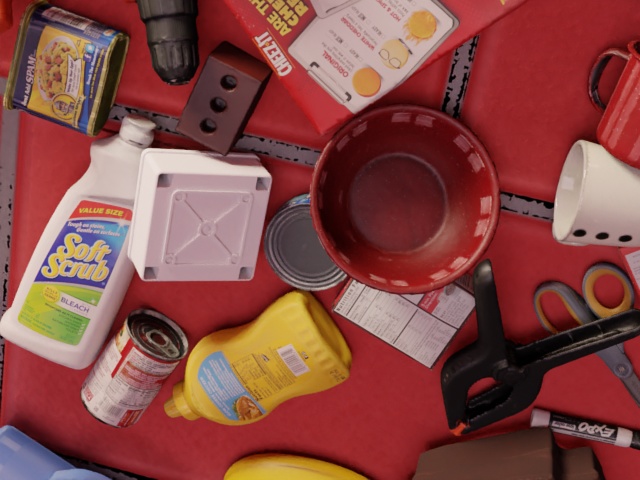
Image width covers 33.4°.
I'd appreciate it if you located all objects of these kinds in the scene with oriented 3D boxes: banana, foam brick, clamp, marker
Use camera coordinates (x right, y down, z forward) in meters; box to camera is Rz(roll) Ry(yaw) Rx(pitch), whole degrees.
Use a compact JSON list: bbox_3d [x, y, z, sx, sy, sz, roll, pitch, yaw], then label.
[{"bbox_3d":[-0.015,0.249,1.079,0.198,0.037,0.069,4,131,11],"label":"banana"},{"bbox_3d":[-0.082,-0.123,0.930,0.053,0.051,0.078,28,114,-1],"label":"foam brick"},{"bbox_3d":[0.162,0.102,0.955,0.164,0.036,0.210,24,129,-19],"label":"clamp"},{"bbox_3d":[0.259,0.180,1.003,0.121,0.020,0.020,11,114,7],"label":"marker"}]

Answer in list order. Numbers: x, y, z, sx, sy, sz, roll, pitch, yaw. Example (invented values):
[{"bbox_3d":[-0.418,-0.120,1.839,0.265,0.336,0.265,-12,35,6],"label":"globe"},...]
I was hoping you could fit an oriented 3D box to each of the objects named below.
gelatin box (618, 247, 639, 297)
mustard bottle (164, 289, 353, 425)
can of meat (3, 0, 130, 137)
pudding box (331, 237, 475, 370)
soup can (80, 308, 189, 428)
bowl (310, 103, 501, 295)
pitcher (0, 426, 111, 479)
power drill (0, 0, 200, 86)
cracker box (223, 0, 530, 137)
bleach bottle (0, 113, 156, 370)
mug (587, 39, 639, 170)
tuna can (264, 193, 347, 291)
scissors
[{"bbox_3d":[0.308,0.026,0.925,0.073,0.030,0.089,-23,106,17],"label":"gelatin box"},{"bbox_3d":[-0.071,0.127,1.026,0.192,0.058,0.096,-28,109,20],"label":"mustard bottle"},{"bbox_3d":[-0.223,-0.151,0.945,0.084,0.057,0.102,20,114,1],"label":"can of meat"},{"bbox_3d":[0.080,0.053,0.977,0.113,0.039,0.090,32,114,-1],"label":"pudding box"},{"bbox_3d":[-0.182,0.126,1.043,0.068,0.068,0.102,35,115,-4],"label":"soup can"},{"bbox_3d":[0.070,-0.033,0.915,0.162,0.055,0.162,0,88,-3],"label":"bowl"},{"bbox_3d":[-0.257,0.296,1.097,0.243,0.145,0.149,37,81,-2],"label":"pitcher"},{"bbox_3d":[-0.196,-0.212,0.879,0.187,0.057,0.184,-7,94,-5],"label":"power drill"},{"bbox_3d":[0.044,-0.212,0.859,0.214,0.072,0.164,-31,102,22],"label":"cracker box"},{"bbox_3d":[-0.216,-0.005,1.001,0.102,0.068,0.251,25,112,0],"label":"bleach bottle"},{"bbox_3d":[0.264,-0.109,0.854,0.117,0.093,0.082,37,124,29],"label":"mug"},{"bbox_3d":[-0.006,0.001,0.975,0.086,0.033,0.086,4,113,10],"label":"tuna can"},{"bbox_3d":[0.282,0.098,0.966,0.201,0.016,0.096,40,114,-6],"label":"scissors"}]
